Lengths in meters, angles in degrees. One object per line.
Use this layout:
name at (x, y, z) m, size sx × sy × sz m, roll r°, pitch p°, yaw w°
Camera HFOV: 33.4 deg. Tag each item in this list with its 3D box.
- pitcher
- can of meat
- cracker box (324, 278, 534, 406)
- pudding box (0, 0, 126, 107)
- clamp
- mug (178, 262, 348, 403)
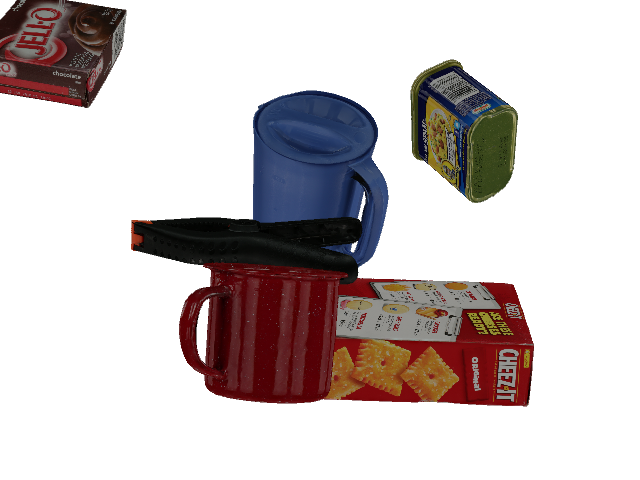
pitcher at (-0.009, -0.030, 1.191) m, size 0.145 × 0.243 × 0.149 m, roll 4°, pitch 41°, yaw -3°
can of meat at (0.128, -0.095, 0.949) m, size 0.057 × 0.102 × 0.084 m, roll -26°, pitch 47°, yaw -19°
cracker box at (0.087, 0.096, 1.033) m, size 0.213 × 0.072 × 0.164 m, roll 2°, pitch 18°, yaw 3°
pudding box at (-0.212, -0.153, 0.849) m, size 0.090 × 0.039 × 0.113 m, roll 10°, pitch 35°, yaw 0°
clamp at (-0.061, 0.004, 0.924) m, size 0.210 × 0.036 × 0.164 m, roll 2°, pitch 12°, yaw -4°
mug at (-0.040, 0.058, 0.675) m, size 0.093 × 0.081 × 0.117 m, roll 5°, pitch 1°, yaw 44°
